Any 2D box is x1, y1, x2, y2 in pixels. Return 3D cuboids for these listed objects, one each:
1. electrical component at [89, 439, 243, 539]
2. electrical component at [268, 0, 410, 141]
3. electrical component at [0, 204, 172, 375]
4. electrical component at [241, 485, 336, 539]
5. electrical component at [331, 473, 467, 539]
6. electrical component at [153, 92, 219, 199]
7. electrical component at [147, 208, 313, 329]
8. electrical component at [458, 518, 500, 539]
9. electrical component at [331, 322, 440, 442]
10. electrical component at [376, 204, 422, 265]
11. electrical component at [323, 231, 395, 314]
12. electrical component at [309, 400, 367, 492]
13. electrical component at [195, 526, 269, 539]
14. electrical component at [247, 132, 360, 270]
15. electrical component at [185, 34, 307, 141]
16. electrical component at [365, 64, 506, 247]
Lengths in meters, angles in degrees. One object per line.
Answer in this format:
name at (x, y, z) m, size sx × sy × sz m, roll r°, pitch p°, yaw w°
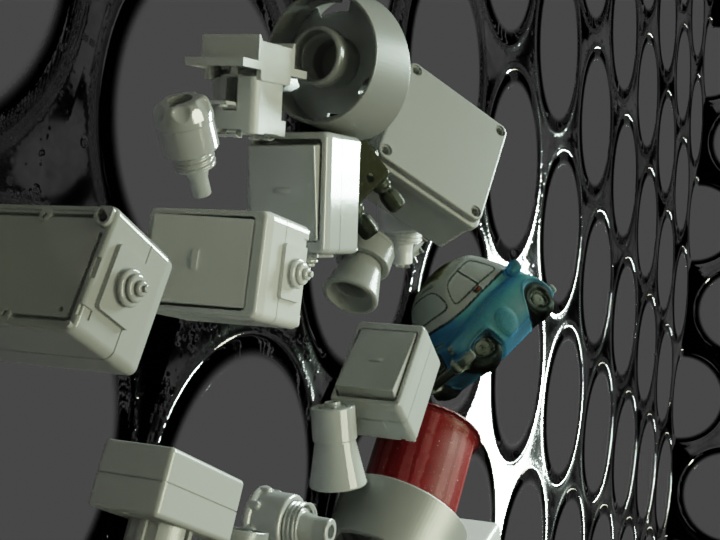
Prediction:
electrical component at (-0.113, 0.145, 0.612) m, size 0.083 × 0.047 × 0.075 m, roll 46°, pitch 51°, yaw -57°
electrical component at (-0.014, -0.141, 0.740) m, size 0.064 × 0.099 × 0.099 m, roll -1°, pitch 93°, yaw -59°
electrical component at (-0.133, 0.011, 0.497) m, size 0.061 × 0.096 × 0.061 m, roll 53°, pitch 46°, yaw -54°
electrical component at (-0.048, 0.175, 0.739) m, size 0.048 × 0.062 × 0.048 m, roll 3°, pitch 90°, yaw -65°
electrical component at (0.024, 0.217, 0.850) m, size 0.060 × 0.108 × 0.108 m, roll -61°, pitch 145°, yaw -33°
electrical component at (-0.100, -0.072, 0.634) m, size 0.035 × 0.035 × 0.061 m, roll -52°, pitch 140°, yaw -51°
electrical component at (-0.074, -0.001, 0.622) m, size 0.061 × 0.096 × 0.061 m, roll 21°, pitch 74°, yaw -64°
electrical component at (0.066, 0.274, 0.940) m, size 0.056 × 0.109 × 0.108 m, roll -27°, pitch 117°, yaw -65°
electrical component at (0.023, 0.083, 0.881) m, size 0.061 × 0.062 × 0.096 m, roll 65°, pitch 37°, yaw -45°
electrical component at (0.036, -0.036, 0.919) m, size 0.043 × 0.043 × 0.062 m, roll -22°, pitch 113°, yaw -63°
electrical component at (0.000, 0.000, 0.844) m, size 0.045 × 0.045 × 0.055 m, roll 65°, pitch 36°, yaw -45°
electrical component at (-0.019, 0.133, 0.823) m, size 0.044 × 0.044 × 0.065 m, roll -11°, pitch 97°, yaw -65°
electrical component at (-0.093, 0.198, 0.665) m, size 0.079 × 0.044 × 0.077 m, roll 31°, pitch 64°, yaw -62°
electrical component at (-0.040, -0.045, 0.732) m, size 0.061 × 0.062 × 0.096 m, roll -3°, pitch 95°, yaw -65°
electrical component at (-0.072, -0.115, 0.682) m, size 0.081 × 0.042 × 0.063 m, roll -8°, pitch 104°, yaw -64°
electrical component at (0.054, -0.094, 0.879) m, size 0.109 × 0.056 × 0.108 m, roll 33°, pitch 55°, yaw -18°
